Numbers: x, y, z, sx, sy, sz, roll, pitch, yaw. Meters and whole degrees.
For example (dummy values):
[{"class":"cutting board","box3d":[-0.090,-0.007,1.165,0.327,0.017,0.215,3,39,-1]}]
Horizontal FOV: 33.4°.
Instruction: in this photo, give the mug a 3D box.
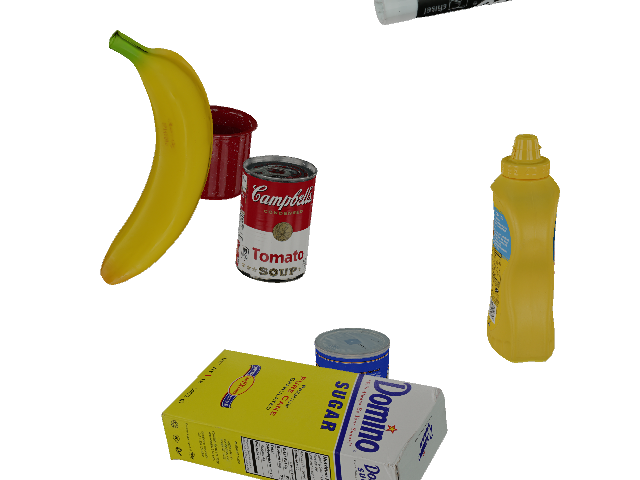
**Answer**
[{"class":"mug","box3d":[-0.118,-0.102,1.200,0.093,0.081,0.117,10,27,6]}]

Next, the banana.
[{"class":"banana","box3d":[-0.108,-0.050,0.712,0.069,0.198,0.037,7,35,-5]}]

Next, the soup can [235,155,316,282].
[{"class":"soup can","box3d":[-0.042,-0.020,0.985,0.068,0.102,0.068,5,22,-2]}]

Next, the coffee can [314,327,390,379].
[{"class":"coffee can","box3d":[0.044,0.203,1.466,0.103,0.140,0.103,-1,15,0]}]

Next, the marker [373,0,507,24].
[{"class":"marker","box3d":[0.084,-0.117,0.480,0.121,0.020,0.020,-12,2,-8]}]

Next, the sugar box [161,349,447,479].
[{"class":"sugar box","box3d":[-0.010,0.126,0.736,0.176,0.048,0.093,4,28,25]}]

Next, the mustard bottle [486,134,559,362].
[{"class":"mustard bottle","box3d":[0.176,0.003,0.929,0.058,0.192,0.096,-2,18,2]}]
